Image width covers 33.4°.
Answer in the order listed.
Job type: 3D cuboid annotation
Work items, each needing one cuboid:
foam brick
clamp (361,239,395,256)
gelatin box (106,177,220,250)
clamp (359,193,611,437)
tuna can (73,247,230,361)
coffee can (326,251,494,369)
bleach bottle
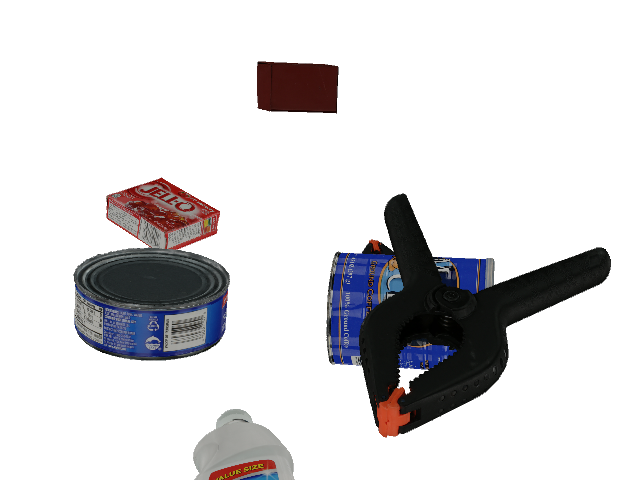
[{"bbox_3d":[-0.025,-0.165,1.151,0.078,0.051,0.053,-1,12,-19],"label":"foam brick"},{"bbox_3d":[0.083,0.068,1.187,0.120,0.171,0.039,5,-43,-3],"label":"clamp"},{"bbox_3d":[-0.156,-0.026,1.056,0.089,0.030,0.073,30,35,31],"label":"gelatin box"},{"bbox_3d":[0.077,0.043,0.701,0.165,0.036,0.209,21,44,27],"label":"clamp"},{"bbox_3d":[-0.094,0.034,0.596,0.086,0.034,0.086,4,20,-2],"label":"tuna can"},{"bbox_3d":[0.082,0.064,0.949,0.140,0.103,0.102,2,0,9],"label":"coffee can"},{"bbox_3d":[-0.062,0.210,0.761,0.102,0.068,0.251,-6,30,-5],"label":"bleach bottle"}]
